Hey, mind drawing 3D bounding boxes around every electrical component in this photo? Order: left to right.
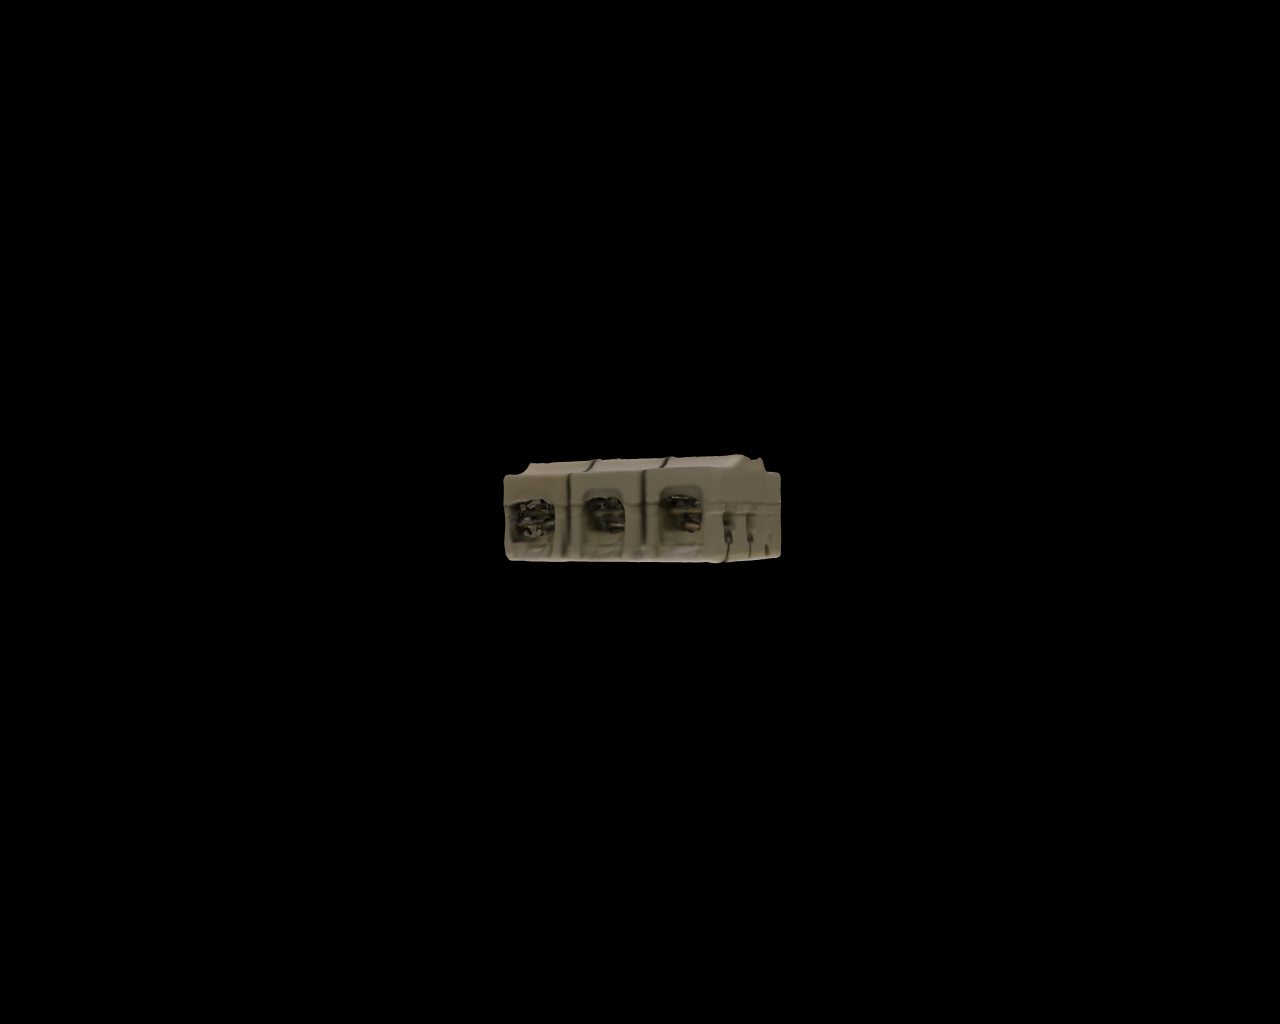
[{"bbox_3d":[0.001,-0.003,0.650,0.150,0.061,0.089,0,0,32],"label":"electrical component"}]
